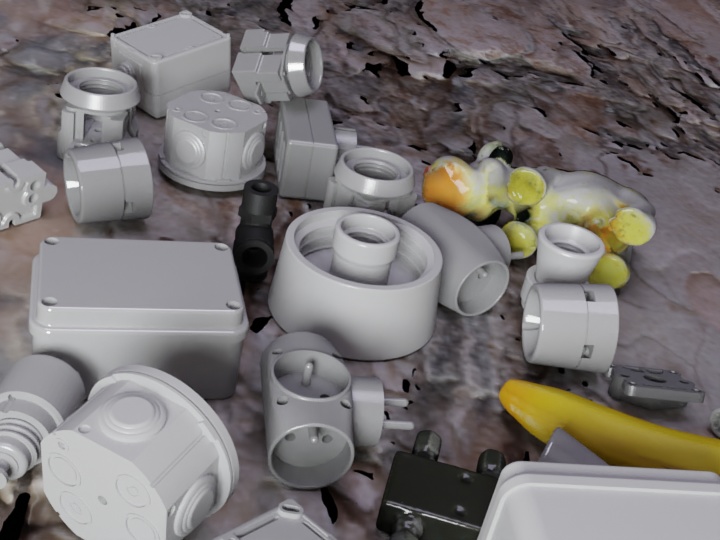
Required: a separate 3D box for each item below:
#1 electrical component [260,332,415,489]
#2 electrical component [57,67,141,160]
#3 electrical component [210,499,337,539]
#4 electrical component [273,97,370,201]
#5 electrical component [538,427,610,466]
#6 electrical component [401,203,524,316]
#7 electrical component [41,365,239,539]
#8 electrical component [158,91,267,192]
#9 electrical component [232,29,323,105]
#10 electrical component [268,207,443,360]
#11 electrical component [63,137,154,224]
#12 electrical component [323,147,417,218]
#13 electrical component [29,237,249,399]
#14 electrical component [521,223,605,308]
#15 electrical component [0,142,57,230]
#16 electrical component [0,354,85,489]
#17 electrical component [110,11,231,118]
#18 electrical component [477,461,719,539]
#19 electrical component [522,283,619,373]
[{"bbox_3d":[-0.011,0.073,0.564,0.079,0.044,0.077,5,32,-12],"label":"electrical component"},{"bbox_3d":[-0.192,-0.113,0.794,0.058,0.057,0.078,10,31,-3],"label":"electrical component"},{"bbox_3d":[-0.036,0.143,0.433,0.062,0.061,0.096,32,29,30],"label":"electrical component"},{"bbox_3d":[-0.024,-0.092,0.825,0.076,0.047,0.083,5,32,-11],"label":"electrical component"},{"bbox_3d":[0.120,0.114,0.546,0.065,0.044,0.044,26,34,15],"label":"electrical component"},{"bbox_3d":[0.075,-0.010,0.731,0.079,0.043,0.077,-9,38,-31],"label":"electrical component"},{"bbox_3d":[-0.099,0.087,0.479,0.080,0.080,0.051,23,38,18],"label":"electrical component"},{"bbox_3d":[-0.108,-0.095,0.799,0.080,0.051,0.080,8,31,-5],"label":"electrical component"},{"bbox_3d":[-0.061,-0.156,0.821,0.055,0.048,0.066,2,58,18],"label":"electrical component"},{"bbox_3d":[0.000,0.000,0.671,0.108,0.060,0.108,8,31,-5],"label":"electrical component"},{"bbox_3d":[-0.169,-0.059,0.717,0.047,0.055,0.055,-10,37,-26],"label":"electrical component"},{"bbox_3d":[0.007,-0.050,0.757,0.078,0.057,0.058,-15,40,-36],"label":"electrical component"},{"bbox_3d":[-0.123,0.025,0.592,0.113,0.057,0.078,2,33,-16],"label":"electrical component"},{"bbox_3d":[0.134,0.003,0.716,0.045,0.055,0.045,8,31,-5],"label":"electrical component"},{"bbox_3d":[-0.242,-0.058,0.700,0.055,0.048,0.066,37,39,24],"label":"electrical component"},{"bbox_3d":[-0.161,0.074,0.516,0.040,0.040,0.078,11,31,-1],"label":"electrical component"},{"bbox_3d":[-0.162,-0.166,0.893,0.062,0.061,0.096,34,45,32],"label":"electrical component"},{"bbox_3d":[0.112,0.132,0.477,0.113,0.078,0.057,5,34,-11],"label":"electrical component"},{"bbox_3d":[0.129,0.035,0.665,0.047,0.055,0.055,5,31,-4],"label":"electrical component"}]
